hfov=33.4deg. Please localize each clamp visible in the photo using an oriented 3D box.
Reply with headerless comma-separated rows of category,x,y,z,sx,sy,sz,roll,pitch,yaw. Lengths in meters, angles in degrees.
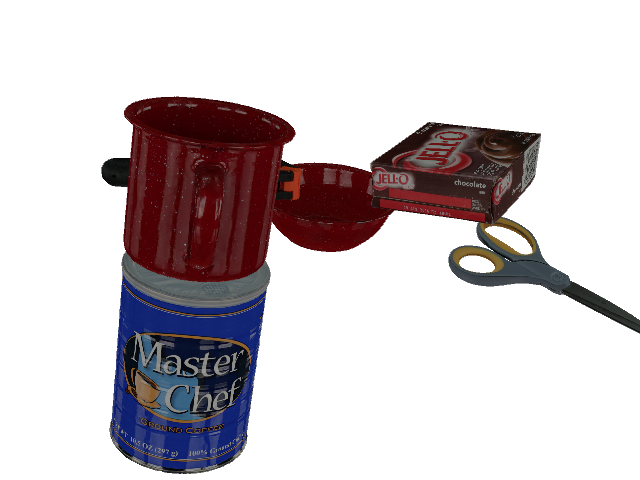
clamp,-0.104,-0.061,0.946,0.172,0.039,0.120,13,30,26

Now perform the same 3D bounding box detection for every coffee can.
coffee can,-0.095,0.079,0.764,0.102,0.140,0.103,7,24,-3

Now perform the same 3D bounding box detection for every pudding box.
pudding box,0.098,-0.050,0.758,0.090,0.039,0.113,10,23,24

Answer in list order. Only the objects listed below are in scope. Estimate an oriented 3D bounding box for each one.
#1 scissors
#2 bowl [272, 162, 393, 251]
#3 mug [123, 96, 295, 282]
scissors,0.193,0.041,0.959,0.096,0.016,0.202,-24,43,-17
bowl,0.006,-0.032,1.195,0.162,0.055,0.162,4,27,-2
mug,-0.063,-0.024,0.581,0.093,0.081,0.117,5,21,-12
